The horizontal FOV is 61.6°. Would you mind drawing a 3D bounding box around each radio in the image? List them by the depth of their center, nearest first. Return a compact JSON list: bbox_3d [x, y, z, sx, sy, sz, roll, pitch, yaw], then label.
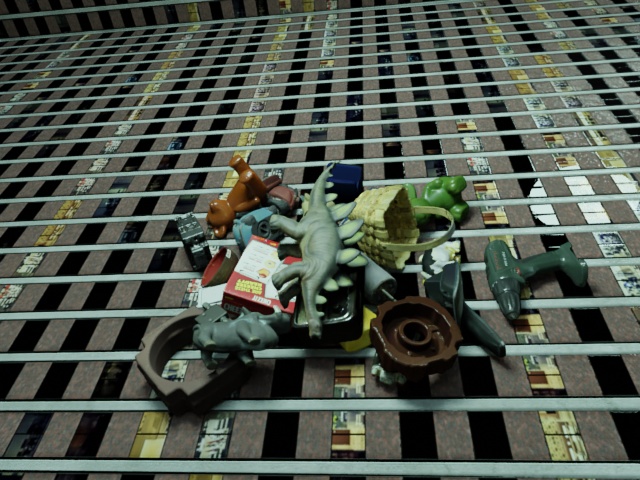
[{"bbox_3d":[0.024,0.108,1.135,0.131,0.073,0.230,-8,44,15],"label":"radio"}]

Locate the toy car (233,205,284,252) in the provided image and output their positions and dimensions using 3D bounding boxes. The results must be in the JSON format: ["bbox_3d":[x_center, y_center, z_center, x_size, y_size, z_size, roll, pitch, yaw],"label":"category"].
[{"bbox_3d":[-0.173,-0.027,1.401,0.103,0.109,0.162,-2,27,35],"label":"toy car"}]

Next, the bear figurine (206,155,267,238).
[{"bbox_3d":[-0.245,-0.113,1.457,0.196,0.131,0.120,-36,48,2],"label":"bear figurine"}]

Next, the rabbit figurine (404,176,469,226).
[{"bbox_3d":[0.280,-0.101,1.400,0.170,0.121,0.159,-30,38,-28],"label":"rabbit figurine"}]

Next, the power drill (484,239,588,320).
[{"bbox_3d":[0.476,0.081,1.193,0.207,0.085,0.232,-13,37,5],"label":"power drill"}]

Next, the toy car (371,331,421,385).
[{"bbox_3d":[0.162,0.210,1.097,0.074,0.056,0.202,15,45,15],"label":"toy car"}]

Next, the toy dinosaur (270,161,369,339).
[{"bbox_3d":[-0.002,-0.003,1.140,0.199,0.104,0.472,-7,51,4],"label":"toy dinosaur"}]

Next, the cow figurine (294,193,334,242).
[{"bbox_3d":[-0.013,-0.050,1.419,0.127,0.085,0.195,13,44,14],"label":"cow figurine"}]

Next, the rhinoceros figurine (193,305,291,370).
[{"bbox_3d":[-0.148,0.183,1.039,0.190,0.073,0.112,-8,33,-16],"label":"rhinoceros figurine"}]

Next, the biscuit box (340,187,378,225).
[{"bbox_3d":[0.120,-0.061,1.422,0.059,0.062,0.203,17,46,26],"label":"biscuit box"}]

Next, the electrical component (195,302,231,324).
[{"bbox_3d":[-0.224,0.163,1.106,0.063,0.021,0.094,-35,47,-29],"label":"electrical component"}]

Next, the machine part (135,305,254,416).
[{"bbox_3d":[-0.253,0.243,1.099,0.201,0.087,0.201,-35,46,-27],"label":"machine part"}]

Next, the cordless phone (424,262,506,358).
[{"bbox_3d":[0.300,0.146,1.076,0.089,0.146,0.184,-28,40,-13],"label":"cordless phone"}]

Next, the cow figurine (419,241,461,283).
[{"bbox_3d":[0.268,0.068,1.240,0.098,0.068,0.167,5,38,23],"label":"cow figurine"}]

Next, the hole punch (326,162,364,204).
[{"bbox_3d":[0.058,-0.142,1.486,0.142,0.115,0.092,7,35,14],"label":"hole punch"}]

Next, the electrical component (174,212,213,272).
[{"bbox_3d":[-0.318,0.010,1.365,0.058,0.114,0.134,-22,40,-14],"label":"electrical component"}]

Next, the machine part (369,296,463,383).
[{"bbox_3d":[0.183,0.187,1.039,0.179,0.056,0.179,2,42,-2],"label":"machine part"}]

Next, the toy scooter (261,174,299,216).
[{"bbox_3d":[-0.128,-0.135,1.542,0.184,0.075,0.135,18,47,33],"label":"toy scooter"}]

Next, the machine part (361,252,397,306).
[{"bbox_3d":[0.097,0.077,1.250,0.079,0.079,0.243,-28,43,-23],"label":"machine part"}]
